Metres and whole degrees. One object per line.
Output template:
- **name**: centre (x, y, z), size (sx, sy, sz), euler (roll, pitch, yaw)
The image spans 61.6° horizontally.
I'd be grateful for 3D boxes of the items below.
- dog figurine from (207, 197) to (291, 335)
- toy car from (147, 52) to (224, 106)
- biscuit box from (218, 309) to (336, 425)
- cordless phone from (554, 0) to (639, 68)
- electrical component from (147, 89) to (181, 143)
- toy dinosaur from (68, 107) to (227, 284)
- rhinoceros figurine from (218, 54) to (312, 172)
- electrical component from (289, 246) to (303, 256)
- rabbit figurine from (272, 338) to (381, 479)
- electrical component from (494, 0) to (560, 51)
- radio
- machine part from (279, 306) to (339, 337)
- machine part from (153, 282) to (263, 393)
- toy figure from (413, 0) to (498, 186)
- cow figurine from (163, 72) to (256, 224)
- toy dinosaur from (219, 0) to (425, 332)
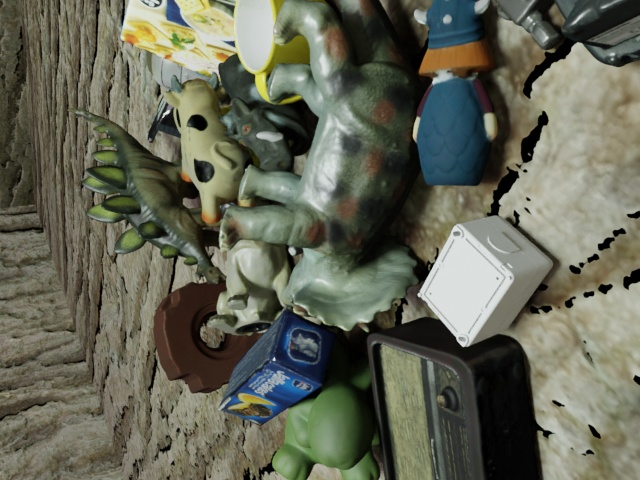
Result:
- **dog figurine**: centre (-0.101, 0.026, 0.763), size (0.172, 0.121, 0.190), euler (-47, 47, 48)
- **toy car**: centre (-0.206, -0.272, 0.806), size (0.162, 0.103, 0.109), euler (47, 135, 36)
- **biscuit box**: centre (-0.053, 0.148, 0.592), size (0.202, 0.059, 0.063), euler (-51, 16, 53)
- **cordless phone**: centre (0.188, -0.201, 0.277), size (0.147, 0.089, 0.184), euler (-14, 77, 58)
- **electrical component**: centre (-0.245, -0.206, 0.893), size (0.119, 0.048, 0.075), euler (-54, 33, 33)
- **toy dinosaur**: centre (-0.283, -0.087, 0.892), size (0.472, 0.198, 0.105), euler (51, 135, 33)
- **rhinoceros figurine**: centre (-0.064, -0.151, 0.624), size (0.073, 0.112, 0.190), euler (-57, 46, 44)
- **electrical component**: centre (0.000, -0.002, 0.632), size (0.102, 0.045, 0.078), euler (-30, 73, 56)
- **rabbit figurine**: centre (0.028, 0.190, 0.575), size (0.170, 0.121, 0.159), euler (108, 179, -73)
- **electrical component**: centre (0.148, -0.183, 0.374), size (0.094, 0.021, 0.063), euler (63, 144, 21)
- **radio**: centre (0.121, 0.193, 0.485), size (0.131, 0.073, 0.229), euler (-1, 99, 57)
- **machine part**: centre (-0.039, 0.153, 0.711), size (0.079, 0.079, 0.243), euler (58, 141, 27)
- **machine part**: centre (-0.160, 0.140, 0.808), size (0.056, 0.179, 0.179), euler (-34, 72, 53)
- **toy figure**: centre (0.106, -0.120, 0.426), size (0.058, 0.064, 0.154), euler (-69, -21, -81)
- **cow figurine**: centre (-0.143, -0.128, 0.685), size (0.195, 0.085, 0.127), euler (56, 148, 40)
- **toy dinosaur**: centre (0.029, -0.081, 0.492), size (0.131, 0.192, 0.404), euler (-93, 20, -71)
